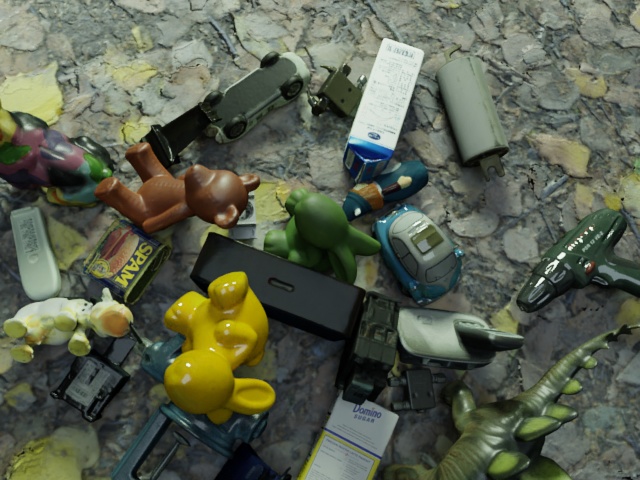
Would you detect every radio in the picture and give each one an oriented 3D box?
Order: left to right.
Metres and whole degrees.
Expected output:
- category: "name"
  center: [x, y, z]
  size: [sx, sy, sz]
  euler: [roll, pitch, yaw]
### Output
- category: "radio"
  center: [-0.060, 0.072, 0.764]
  size: [0.230, 0.131, 0.073]
  euler: [22, 75, 0]

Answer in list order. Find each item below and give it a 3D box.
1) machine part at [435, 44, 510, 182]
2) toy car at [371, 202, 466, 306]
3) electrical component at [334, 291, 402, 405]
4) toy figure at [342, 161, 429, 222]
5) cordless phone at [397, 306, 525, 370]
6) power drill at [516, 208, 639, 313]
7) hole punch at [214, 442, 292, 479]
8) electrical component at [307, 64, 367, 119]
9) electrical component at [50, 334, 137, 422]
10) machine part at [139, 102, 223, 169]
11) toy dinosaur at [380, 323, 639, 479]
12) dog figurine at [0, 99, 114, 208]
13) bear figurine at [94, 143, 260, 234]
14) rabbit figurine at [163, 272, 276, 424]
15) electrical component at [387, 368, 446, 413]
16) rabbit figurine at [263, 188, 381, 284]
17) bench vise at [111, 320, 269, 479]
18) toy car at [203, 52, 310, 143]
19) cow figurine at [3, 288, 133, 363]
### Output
- category: "machine part"
  center: [0.251, -0.212, 0.892]
  size: [0.079, 0.079, 0.243]
  euler: [-14, 79, -9]
- category: "toy car"
  center: [0.155, 0.013, 0.816]
  size: [0.109, 0.103, 0.161]
  euler: [-31, 83, -13]
- category: "electrical component"
  center: [0.066, 0.155, 0.744]
  size: [0.058, 0.114, 0.134]
  euler: [17, 49, 0]
- category: "toy figure"
  center: [0.096, -0.077, 0.849]
  size: [0.154, 0.064, 0.058]
  euler: [-25, 66, -12]
- category: "cordless phone"
  center: [0.187, 0.138, 0.747]
  size: [0.147, 0.184, 0.088]
  euler: [8, 81, -4]
- category: "power drill"
  center: [0.447, 0.072, 0.830]
  size: [0.208, 0.085, 0.232]
  euler: [32, 69, 27]
- category: "hole punch"
  center: [-0.104, 0.337, 0.710]
  size: [0.092, 0.115, 0.142]
  euler: [36, 75, 11]
- category: "electrical component"
  center: [0.025, -0.248, 0.897]
  size: [0.078, 0.045, 0.102]
  euler: [32, 76, -27]
- category: "electrical component"
  center: [-0.307, 0.185, 0.756]
  size: [0.075, 0.047, 0.119]
  euler: [36, 77, 3]
- category: "machine part"
  center: [-0.217, -0.164, 0.833]
  size: [0.139, 0.039, 0.084]
  euler: [-29, 75, 17]
- category: "toy dinosaur"
  center: [0.231, 0.272, 0.705]
  size: [0.105, 0.199, 0.471]
  euler: [44, 81, -16]
- category: "dog figurine"
  center: [-0.400, -0.129, 0.734]
  size: [0.192, 0.219, 0.108]
  euler: [19, 79, 0]
- category: "bear figurine"
  center: [-0.194, -0.071, 0.752]
  size: [0.131, 0.196, 0.120]
  euler: [53, 47, -34]
- category: "rabbit figurine"
  center: [-0.129, 0.145, 0.639]
  size: [0.122, 0.173, 0.162]
  euler: [-18, 107, 14]
- category: "electrical component"
  center: [0.147, 0.224, 0.799]
  size: [0.094, 0.021, 0.063]
  euler: [-1, 71, -16]
- category: "rabbit figurine"
  center: [-0.002, -0.002, 0.768]
  size: [0.159, 0.170, 0.121]
  euler: [38, 76, 5]
- category: "bench vise"
  center: [-0.199, 0.240, 0.719]
  size: [0.224, 0.128, 0.240]
  euler: [33, 71, 5]
- category: "toy car"
  center: [-0.107, -0.232, 0.871]
  size: [0.202, 0.056, 0.073]
  euler: [-38, 77, -9]
- category: "cow figurine"
  center: [-0.337, 0.110, 0.748]
  size: [0.167, 0.098, 0.068]
  euler: [-7, 112, -1]
